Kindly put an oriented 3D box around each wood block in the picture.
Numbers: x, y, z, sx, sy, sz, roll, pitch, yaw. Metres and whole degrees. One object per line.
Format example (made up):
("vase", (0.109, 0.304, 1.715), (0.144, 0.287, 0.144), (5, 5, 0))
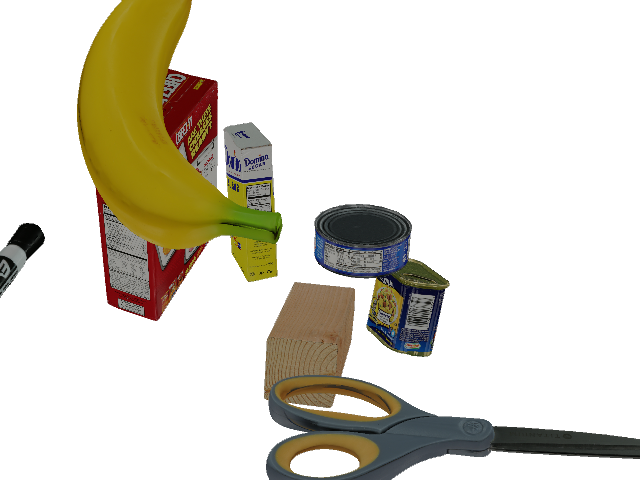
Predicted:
("wood block", (-0.011, 0.135, 1.427), (0.091, 0.090, 0.206), (6, 18, 6))

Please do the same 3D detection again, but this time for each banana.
("banana", (-0.074, -0.058, 0.474), (0.069, 0.037, 0.198), (-6, 46, -17))

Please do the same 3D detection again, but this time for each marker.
("marker", (-0.203, 0.027, 0.656), (0.020, 0.020, 0.121), (0, 35, 18))

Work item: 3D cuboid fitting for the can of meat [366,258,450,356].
("can of meat", (0.093, 0.072, 1.172), (0.057, 0.084, 0.102), (6, 13, -20))

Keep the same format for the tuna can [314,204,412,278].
("tuna can", (0.037, 0.000, 0.941), (0.086, 0.034, 0.086), (1, 26, -1))

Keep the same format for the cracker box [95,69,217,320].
("cracker box", (-0.171, -0.048, 1.135), (0.072, 0.214, 0.164), (16, 43, 12))

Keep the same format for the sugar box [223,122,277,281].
("sugar box", (-0.087, -0.048, 1.319), (0.048, 0.176, 0.093), (-11, 25, -15))

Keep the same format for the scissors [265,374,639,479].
("scissors", (0.062, 0.105, 0.517), (0.202, 0.016, 0.096), (10, 31, 20))
